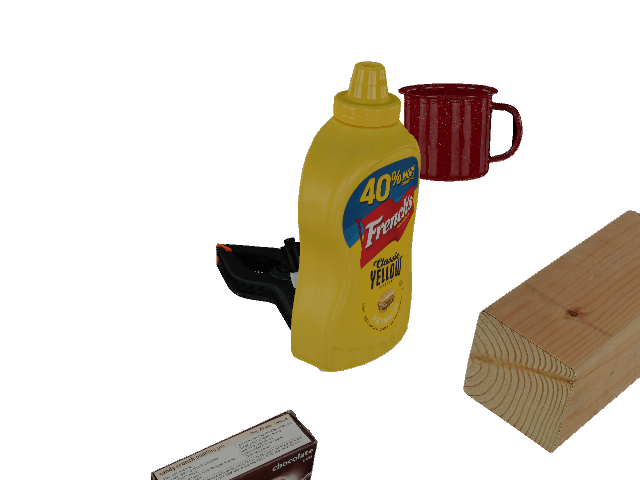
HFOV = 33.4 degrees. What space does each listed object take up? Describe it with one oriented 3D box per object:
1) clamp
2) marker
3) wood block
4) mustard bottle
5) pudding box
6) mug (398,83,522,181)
[{"bbox_3d":[-0.040,0.052,1.182,0.210,0.036,0.164,17,31,26],"label":"clamp"},{"bbox_3d":[-0.010,0.055,0.926,0.020,0.121,0.020,-16,12,3],"label":"marker"},{"bbox_3d":[0.220,0.066,0.863,0.205,0.090,0.091,-28,48,-35],"label":"wood block"},{"bbox_3d":[0.025,-0.018,0.678,0.058,0.192,0.096,21,30,36],"label":"mustard bottle"},{"bbox_3d":[-0.060,0.175,0.728,0.113,0.090,0.039,-22,50,-30],"label":"pudding box"},{"bbox_3d":[0.132,-0.103,1.011,0.117,0.081,0.093,2,16,11],"label":"mug"}]
